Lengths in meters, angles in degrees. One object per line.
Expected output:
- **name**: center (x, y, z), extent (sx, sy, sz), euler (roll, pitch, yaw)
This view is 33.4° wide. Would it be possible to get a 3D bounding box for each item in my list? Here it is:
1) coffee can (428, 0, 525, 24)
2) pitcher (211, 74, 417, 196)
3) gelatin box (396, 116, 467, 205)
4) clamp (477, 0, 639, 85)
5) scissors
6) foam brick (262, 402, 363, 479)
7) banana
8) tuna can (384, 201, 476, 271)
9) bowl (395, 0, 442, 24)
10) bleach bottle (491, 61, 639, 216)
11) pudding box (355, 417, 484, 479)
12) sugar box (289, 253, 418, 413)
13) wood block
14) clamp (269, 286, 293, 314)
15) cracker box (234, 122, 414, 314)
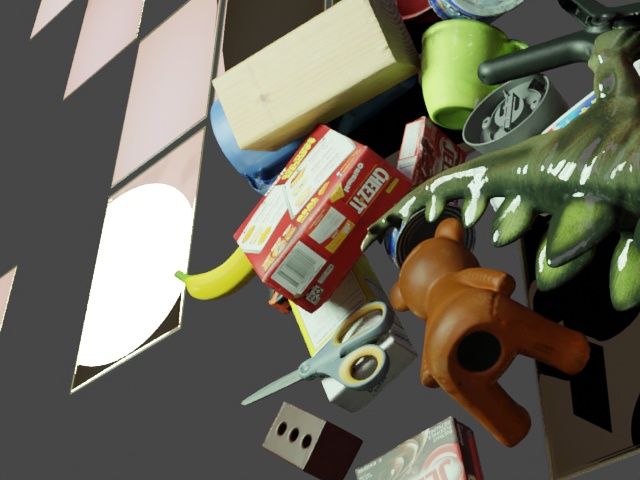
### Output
- **coffee can**: center (0.170, -0.284, 1.141), extent (0.103, 0.103, 0.140), euler (-52, 4, 4)
- **pitcher**: center (-0.004, -0.165, 1.296), extent (0.243, 0.149, 0.144), euler (-30, 1, 29)
- **gelatin box**: center (0.115, -0.071, 1.103), extent (0.030, 0.073, 0.089), euler (-16, 48, 43)
- **clamp**: center (0.275, -0.203, 1.026), extent (0.210, 0.036, 0.164), euler (5, 44, 40)
- **scissors**: center (-0.001, 0.137, 1.041), extent (0.202, 0.016, 0.096), euler (-42, 38, 21)
- **foam brick**: center (-0.008, 0.199, 1.040), extent (0.078, 0.051, 0.053), euler (12, 71, 55)
- **banana**: center (-0.104, 0.022, 1.309), extent (0.198, 0.069, 0.037), euler (-37, -2, 29)
- **tuna can**: center (0.106, -0.002, 1.041), extent (0.086, 0.086, 0.034), euler (-50, 31, 8)
- **bowl**: center (0.149, -0.319, 1.293), extent (0.162, 0.055, 0.162), euler (-32, 39, 31)
- **bleach bottle**: center (0.259, -0.090, 0.948), extent (0.251, 0.068, 0.102), euler (-37, 37, 30)
- **pudding box**: center (0.087, 0.217, 0.914), extent (0.114, 0.039, 0.090), euler (-37, 37, 26)
- **sugar box**: center (0.029, 0.086, 1.099), extent (0.093, 0.048, 0.176), euler (-45, 38, 16)
- **wood block**: center (-0.003, -0.184, 1.181), extent (0.206, 0.090, 0.091), euler (-26, 82, 25)
- **clamp**: center (-0.008, 0.002, 1.228), extent (0.120, 0.039, 0.171), euler (-16, 52, 51)
- **cracker box**: center (-0.003, -0.028, 1.106), extent (0.164, 0.072, 0.214), euler (-53, 17, 2)
